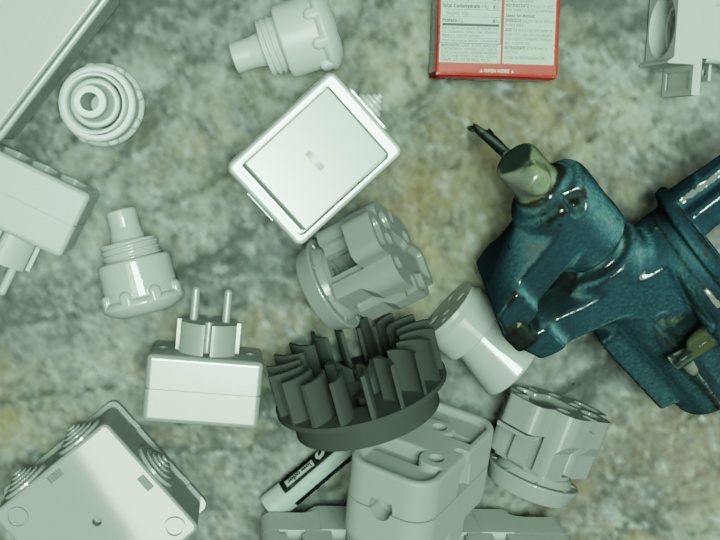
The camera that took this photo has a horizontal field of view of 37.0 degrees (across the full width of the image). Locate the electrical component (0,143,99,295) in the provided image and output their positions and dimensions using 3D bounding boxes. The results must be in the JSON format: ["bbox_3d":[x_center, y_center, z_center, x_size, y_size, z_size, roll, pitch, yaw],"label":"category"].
[{"bbox_3d":[-0.197,-0.024,0.610,0.066,0.047,0.076,26,93,-9],"label":"electrical component"}]

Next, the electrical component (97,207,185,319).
[{"bbox_3d":[-0.131,-0.005,0.622,0.048,0.048,0.062,-14,92,-4],"label":"electrical component"}]

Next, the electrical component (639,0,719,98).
[{"bbox_3d":[0.207,-0.144,0.643,0.064,0.042,0.081,2,97,-8],"label":"electrical component"}]

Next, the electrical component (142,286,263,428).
[{"bbox_3d":[-0.090,0.048,0.631,0.066,0.047,0.076,5,96,-7],"label":"electrical component"}]

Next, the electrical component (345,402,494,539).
[{"bbox_3d":[0.034,0.123,0.619,0.054,0.095,0.059,17,113,26],"label":"electrical component"}]

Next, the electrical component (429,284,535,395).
[{"bbox_3d":[0.073,0.041,0.649,0.055,0.045,0.045,42,91,-9],"label":"electrical component"}]

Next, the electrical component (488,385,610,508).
[{"bbox_3d":[0.111,0.107,0.652,0.078,0.058,0.057,13,99,-46],"label":"electrical component"}]

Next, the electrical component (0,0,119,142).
[{"bbox_3d":[-0.208,-0.144,0.590,0.109,0.056,0.108,38,92,-9],"label":"electrical component"}]

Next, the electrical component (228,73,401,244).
[{"bbox_3d":[-0.022,-0.068,0.617,0.096,0.061,0.061,-42,99,0],"label":"electrical component"}]

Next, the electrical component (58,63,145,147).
[{"bbox_3d":[-0.147,-0.093,0.600,0.048,0.062,0.048,-1,97,-6],"label":"electrical component"}]

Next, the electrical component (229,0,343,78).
[{"bbox_3d":[-0.043,-0.131,0.617,0.062,0.048,0.048,-18,98,3],"label":"electrical component"}]

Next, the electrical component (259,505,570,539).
[{"bbox_3d":[0.031,0.205,0.650,0.186,0.060,0.105,3,102,-7],"label":"electrical component"}]

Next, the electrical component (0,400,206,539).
[{"bbox_3d":[-0.152,0.141,0.634,0.100,0.048,0.099,-39,99,0],"label":"electrical component"}]

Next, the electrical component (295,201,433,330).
[{"bbox_3d":[0.000,0.000,0.625,0.057,0.078,0.058,-27,63,17],"label":"electrical component"}]
